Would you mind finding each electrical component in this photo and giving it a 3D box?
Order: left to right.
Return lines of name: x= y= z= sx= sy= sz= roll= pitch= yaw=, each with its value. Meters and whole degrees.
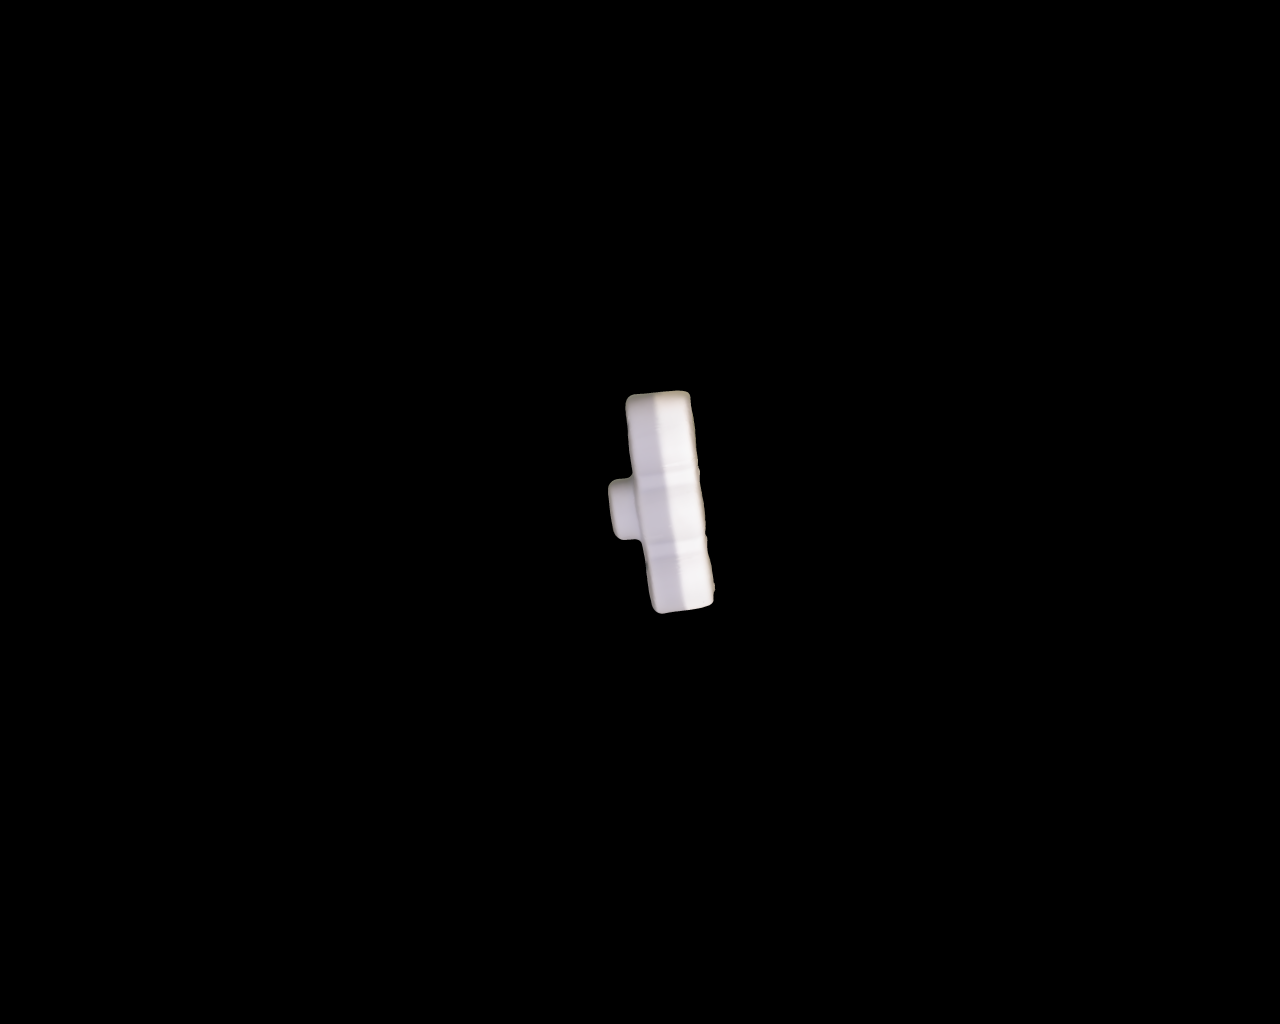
electrical component: x=0.001 y=-0.003 z=0.650 sx=0.074 sy=0.138 sz=0.052 roll=-7 pitch=20 yaw=2
